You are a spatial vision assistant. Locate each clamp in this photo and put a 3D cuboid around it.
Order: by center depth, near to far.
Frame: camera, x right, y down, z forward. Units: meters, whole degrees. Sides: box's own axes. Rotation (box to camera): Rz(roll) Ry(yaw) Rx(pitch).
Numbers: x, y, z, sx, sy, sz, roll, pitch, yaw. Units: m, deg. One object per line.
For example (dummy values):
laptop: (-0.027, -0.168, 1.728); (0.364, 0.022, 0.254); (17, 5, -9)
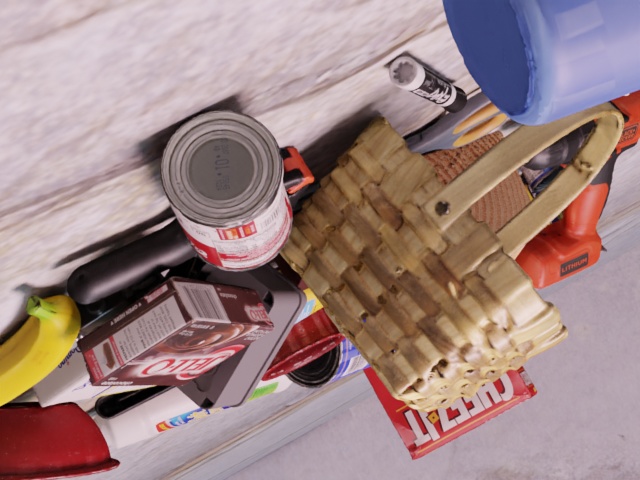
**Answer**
clamp: (-0.083, -0.002, 0.704); (0.172, 0.039, 0.120); (-42, 162, 19)
clamp: (-0.114, 0.116, 1.101); (0.165, 0.036, 0.209); (-38, 166, 33)

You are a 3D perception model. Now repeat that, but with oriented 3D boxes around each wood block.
wood block: (0.124, -0.013, 0.959); (0.091, 0.090, 0.206); (-20, 167, -3)

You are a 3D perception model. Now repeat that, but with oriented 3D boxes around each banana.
banana: (-0.224, 0.085, 0.760); (0.069, 0.037, 0.198); (12, 140, -42)

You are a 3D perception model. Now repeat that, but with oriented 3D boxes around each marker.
marker: (0.073, -0.100, 0.699); (0.020, 0.020, 0.121); (-33, 167, 18)

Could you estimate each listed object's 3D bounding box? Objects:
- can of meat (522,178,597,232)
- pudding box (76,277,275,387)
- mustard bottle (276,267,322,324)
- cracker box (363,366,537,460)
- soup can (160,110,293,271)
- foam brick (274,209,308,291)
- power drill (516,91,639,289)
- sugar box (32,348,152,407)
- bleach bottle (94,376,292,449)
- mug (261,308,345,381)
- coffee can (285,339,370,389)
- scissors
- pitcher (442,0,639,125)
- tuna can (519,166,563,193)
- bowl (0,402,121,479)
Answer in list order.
can of meat: (0.242, -0.022, 1.180); (0.084, 0.102, 0.057); (-36, 165, 37)
pudding box: (-0.097, 0.066, 0.737); (0.090, 0.039, 0.113); (-34, 158, 19)
mustard bottle: (-0.025, 0.046, 0.929); (0.191, 0.058, 0.096); (-30, 174, -22)
cracker box: (0.132, 0.129, 1.274); (0.164, 0.214, 0.072); (-32, 167, 14)
soup can: (-0.051, -0.026, 0.613); (0.068, 0.068, 0.102); (-27, 167, -6)
foam brick: (-0.006, 0.001, 0.850); (0.053, 0.051, 0.078); (-25, 167, -16)
power drill: (0.233, -0.046, 1.002); (0.184, 0.057, 0.188); (-19, 137, -34)
sugar box: (-0.158, 0.094, 0.909); (0.093, 0.048, 0.176); (-34, 163, 20)
bleach bottle: (-0.152, 0.178, 1.210); (0.250, 0.068, 0.103); (-20, 165, -23)
mug: (-0.030, 0.078, 1.031); (0.093, 0.081, 0.117); (-32, 167, 15)
coffee can: (0.027, 0.097, 1.176); (0.140, 0.103, 0.103); (-14, 160, -49)
scissors: (0.074, -0.068, 0.832); (0.202, 0.016, 0.096); (-30, 167, 8)
pitcher: (0.187, -0.150, 0.513); (0.242, 0.145, 0.149); (-24, 133, -8)
tuna can: (0.247, -0.085, 1.092); (0.086, 0.034, 0.086); (-27, 167, -7)
bowl: (-0.248, 0.165, 0.886); (0.162, 0.055, 0.162); (-2, 175, 0)
